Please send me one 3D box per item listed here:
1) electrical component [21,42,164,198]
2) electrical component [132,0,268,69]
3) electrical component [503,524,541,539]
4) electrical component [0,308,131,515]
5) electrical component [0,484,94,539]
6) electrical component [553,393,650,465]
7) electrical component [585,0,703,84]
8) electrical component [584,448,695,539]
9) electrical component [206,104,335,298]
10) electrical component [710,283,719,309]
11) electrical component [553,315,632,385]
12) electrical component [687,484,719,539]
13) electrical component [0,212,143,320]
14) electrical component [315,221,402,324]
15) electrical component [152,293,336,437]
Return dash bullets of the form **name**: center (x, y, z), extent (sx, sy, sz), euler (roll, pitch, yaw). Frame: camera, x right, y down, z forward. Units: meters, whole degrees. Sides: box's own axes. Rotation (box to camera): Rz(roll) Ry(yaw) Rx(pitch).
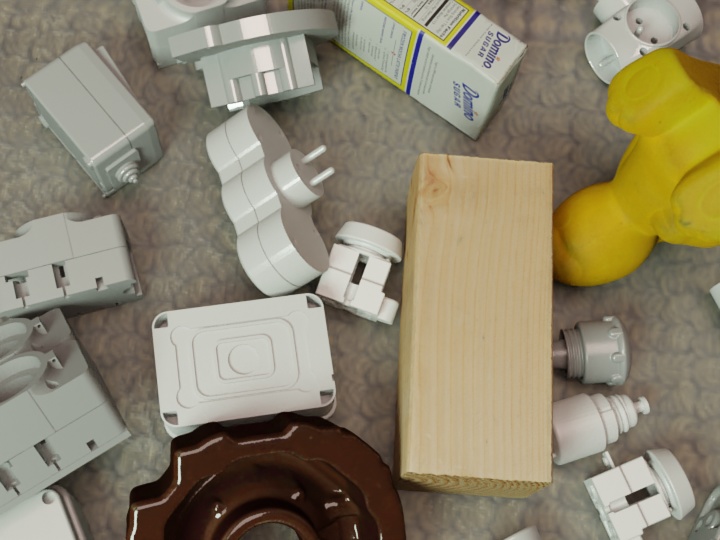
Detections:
- **electrical component**: center (-0.177, -0.101, 0.746), extent (0.061, 0.061, 0.096), euler (-39, 79, -14)
- **electrical component**: center (-0.134, -0.238, 0.792), extent (0.089, 0.061, 0.150), euler (-20, 75, -9)
- **electrical component**: center (0.107, 0.199, 0.676), extent (0.044, 0.044, 0.065), euler (-25, 72, -11)
- **electrical component**: center (-0.246, 0.104, 0.648), extent (0.186, 0.105, 0.060), euler (-31, 119, -12)
- **electrical component**: center (-0.218, 0.188, 0.655), extent (0.113, 0.057, 0.078), euler (-23, 75, -10)
- **electrical component**: center (0.154, 0.101, 0.714), extent (0.078, 0.040, 0.040), euler (-16, 74, -9)
- **electrical component**: center (0.202, -0.189, 0.806), extent (0.077, 0.044, 0.079), euler (-30, 77, -12)
- **electrical component**: center (0.183, 0.146, 0.700), extent (0.055, 0.048, 0.066), euler (-23, 75, -2)
- **electrical component**: center (-0.049, -0.056, 0.720), extent (0.074, 0.052, 0.138), euler (-31, 59, 20)
- **electrical component**: center (0.296, 0.031, 0.743), extent (0.079, 0.044, 0.077), euler (-22, 75, -10)
- **electrical component**: center (0.150, 0.056, 0.727), extent (0.062, 0.048, 0.048), euler (-5, 73, 1)
- **electrical component**: center (0.241, 0.190, 0.684), extent (0.059, 0.053, 0.095), euler (30, 73, 6)
- **electrical component**: center (-0.198, -0.002, 0.720), extent (0.089, 0.050, 0.055), euler (-15, 74, -8)
- **electrical component**: center (0.000, 0.000, 0.735), extent (0.066, 0.048, 0.055), euler (20, 80, 3)
- **electrical component**: center (-0.075, 0.064, 0.703), extent (0.113, 0.057, 0.078), euler (-7, 73, -6)
